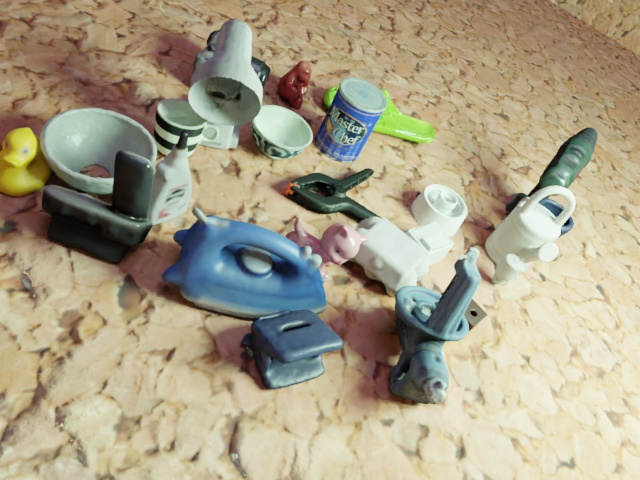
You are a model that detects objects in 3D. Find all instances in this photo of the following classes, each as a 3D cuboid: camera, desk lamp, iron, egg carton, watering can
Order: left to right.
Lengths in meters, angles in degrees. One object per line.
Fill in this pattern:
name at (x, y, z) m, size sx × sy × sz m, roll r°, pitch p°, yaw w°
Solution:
desk lamp at (-0.172, -0.263, 1.010) m, size 0.118 × 0.213 × 0.203 m, roll 12°, pitch 46°, yaw -18°
camera at (-0.176, -0.357, 1.177) m, size 0.137 × 0.100 × 0.143 m, roll 24°, pitch 43°, yaw -6°
iron at (-0.086, 0.032, 0.836) m, size 0.259 × 0.141 × 0.118 m, roll 15°, pitch 45°, yaw -15°
egg carton at (0.114, 0.028, 0.999) m, size 0.150 × 0.069 × 0.107 m, roll 40°, pitch 44°, yaw 10°
watering can at (0.422, -0.024, 1.121) m, size 0.101 × 0.194 × 0.172 m, roll 1°, pitch 50°, yaw -27°

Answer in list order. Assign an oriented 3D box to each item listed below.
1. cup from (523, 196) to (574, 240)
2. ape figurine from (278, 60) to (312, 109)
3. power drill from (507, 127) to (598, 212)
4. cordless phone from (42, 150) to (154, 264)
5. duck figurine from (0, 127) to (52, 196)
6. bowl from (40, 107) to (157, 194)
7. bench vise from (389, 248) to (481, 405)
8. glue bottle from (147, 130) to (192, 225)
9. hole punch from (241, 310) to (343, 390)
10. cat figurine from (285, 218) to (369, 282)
cup at (0.465, -0.035, 1.226) m, size 0.117 × 0.095 × 0.092 m, roll 32°, pitch 43°, yaw 2°
ape figurine at (-0.047, -0.346, 1.242) m, size 0.076 × 0.092 × 0.078 m, roll 46°, pitch 45°, yaw 16°
power drill at (0.512, -0.136, 1.262) m, size 0.075 × 0.208 × 0.230 m, roll 39°, pitch 44°, yaw 10°
cordless phone at (-0.297, -0.068, 0.783) m, size 0.148 × 0.185 × 0.094 m, roll 19°, pitch 44°, yaw -11°
duck figurine at (-0.434, -0.127, 0.837) m, size 0.077 × 0.086 × 0.104 m, roll 20°, pitch 44°, yaw -10°
bowl at (-0.344, -0.126, 0.892) m, size 0.168 × 0.074 × 0.167 m, roll 15°, pitch 45°, yaw -15°
bench vise at (0.184, 0.127, 0.835) m, size 0.122 × 0.219 × 0.207 m, roll 4°, pitch 49°, yaw -25°
glue bottle at (-0.221, -0.097, 0.859) m, size 0.037 × 0.173 × 0.078 m, roll 43°, pitch 45°, yaw 14°
hole punch at (-0.039, 0.140, 0.798) m, size 0.109 × 0.091 × 0.101 m, roll -8°, pitch 55°, yaw -33°
cat figurine at (0.009, 0.003, 0.930) m, size 0.128 × 0.117 × 0.067 m, roll 24°, pitch 43°, yaw -6°
